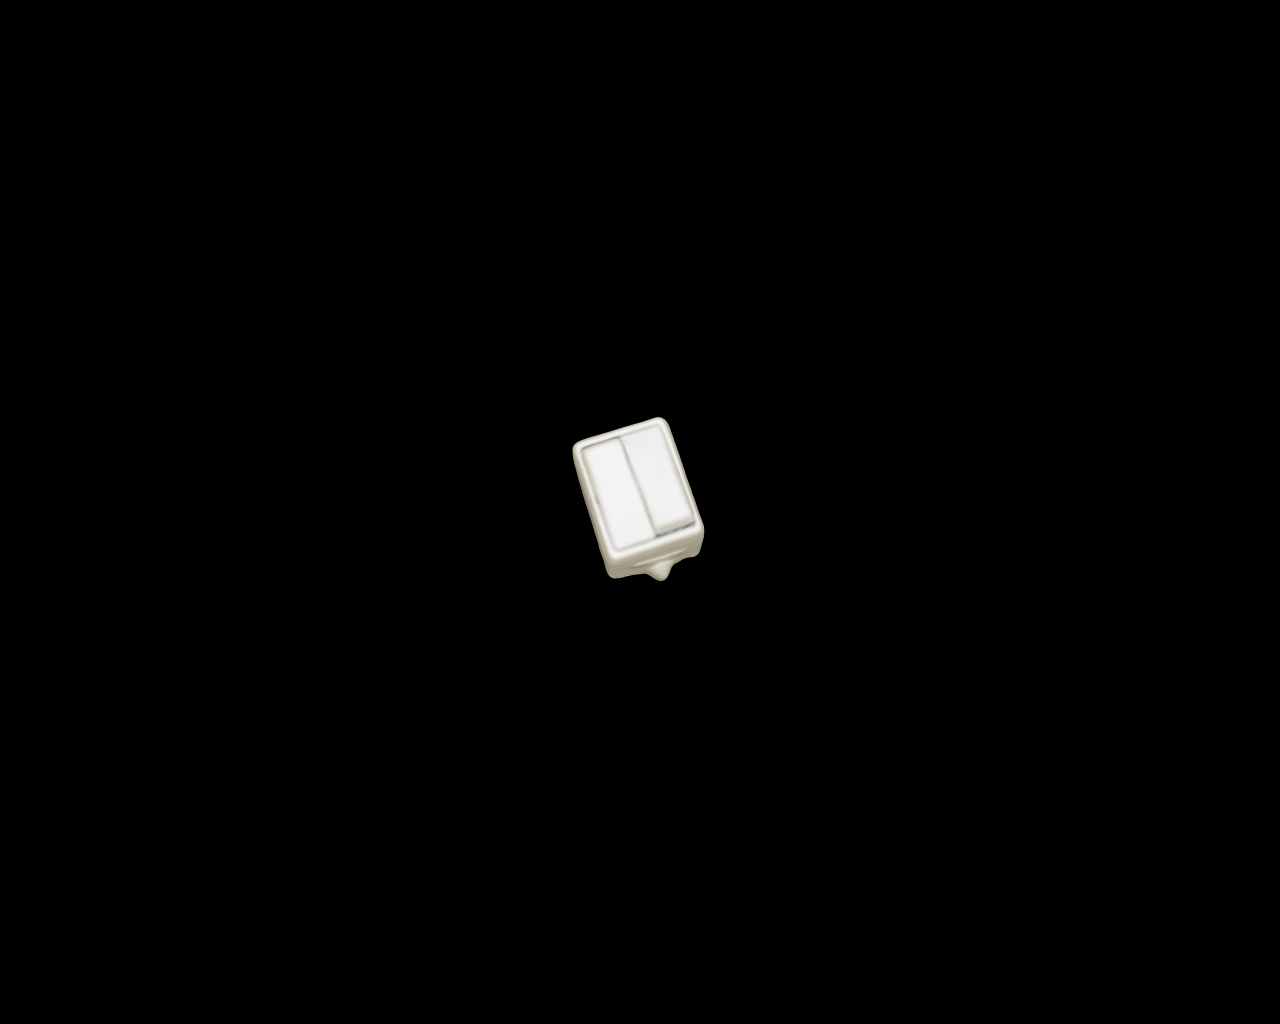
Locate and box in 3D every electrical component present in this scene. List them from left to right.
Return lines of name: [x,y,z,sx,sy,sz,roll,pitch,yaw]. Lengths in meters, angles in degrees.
electrical component: [0.001,-0.003,0.650,0.062,0.096,0.061,-17,-15,-5]
